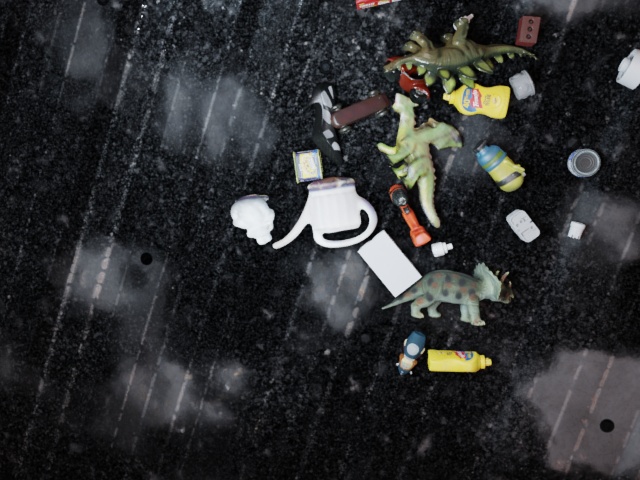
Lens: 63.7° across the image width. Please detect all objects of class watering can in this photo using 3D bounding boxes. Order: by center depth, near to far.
[{"bbox_3d":[0.005,-0.083,1.641,0.347,0.104,0.224,-7,93,8],"label":"watering can"}]

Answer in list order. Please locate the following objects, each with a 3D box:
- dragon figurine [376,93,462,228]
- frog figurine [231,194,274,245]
[{"bbox_3d":[0.331,-0.266,1.589,0.243,0.122,0.410,-35,90,1],"label":"dragon figurine"},{"bbox_3d":[-0.214,-0.063,1.668,0.138,0.121,0.160,-9,82,-11],"label":"frog figurine"}]
